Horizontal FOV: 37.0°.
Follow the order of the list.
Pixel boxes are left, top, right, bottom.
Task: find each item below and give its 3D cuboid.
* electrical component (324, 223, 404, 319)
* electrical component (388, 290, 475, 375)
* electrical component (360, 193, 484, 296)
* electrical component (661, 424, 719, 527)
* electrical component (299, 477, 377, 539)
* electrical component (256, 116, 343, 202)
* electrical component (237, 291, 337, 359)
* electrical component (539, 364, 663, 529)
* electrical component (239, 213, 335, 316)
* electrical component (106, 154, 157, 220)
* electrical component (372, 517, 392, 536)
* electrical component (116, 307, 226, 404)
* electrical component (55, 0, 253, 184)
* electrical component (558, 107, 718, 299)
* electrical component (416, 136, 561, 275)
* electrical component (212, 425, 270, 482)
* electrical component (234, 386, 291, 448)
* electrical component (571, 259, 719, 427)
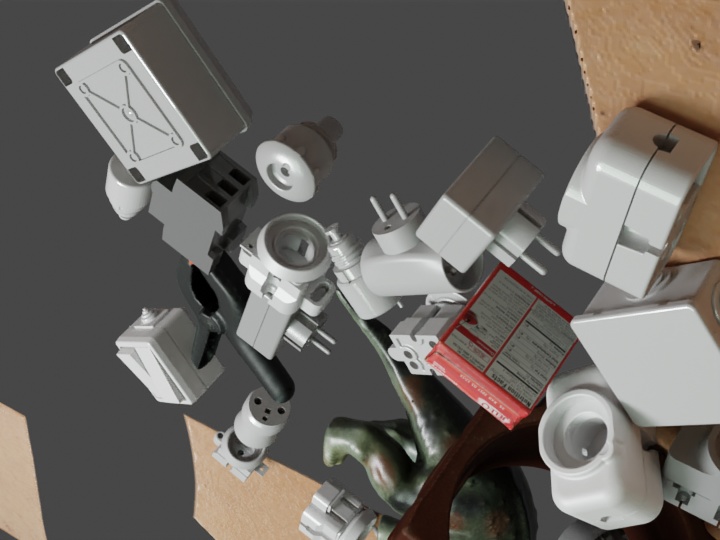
[{"bbox_3d":[0.000,0.000,0.788,0.040,0.040,0.078,-11,120,49],"label":"electrical component"},{"bbox_3d":[0.059,0.042,0.763,0.066,0.055,0.048,-2,126,46],"label":"electrical component"},{"bbox_3d":[0.034,-0.019,0.730,0.077,0.044,0.079,-4,125,46],"label":"electrical component"},{"bbox_3d":[0.243,0.131,0.686,0.089,0.050,0.055,25,143,22],"label":"electrical component"},{"bbox_3d":[-0.021,0.248,1.065,0.057,0.058,0.078,35,145,16],"label":"electrical component"},{"bbox_3d":[-0.035,-0.079,0.716,0.048,0.062,0.048,26,142,22],"label":"electrical component"},{"bbox_3d":[-0.051,0.041,0.876,0.076,0.047,0.083,37,146,7],"label":"electrical component"},{"bbox_3d":[0.155,0.112,0.695,0.054,0.095,0.059,-22,143,36],"label":"electrical component"},{"bbox_3d":[-0.052,-0.007,0.817,0.078,0.058,0.057,37,148,8],"label":"electrical component"},{"bbox_3d":[-0.193,-0.068,0.902,0.040,0.040,0.078,38,146,6],"label":"electrical component"},{"bbox_3d":[0.039,0.276,1.038,0.076,0.066,0.047,58,154,29],"label":"electrical component"},{"bbox_3d":[-0.189,0.080,1.041,0.062,0.061,0.096,-3,126,46],"label":"electrical component"},{"bbox_3d":[-0.150,-0.127,0.780,0.109,0.056,0.108,-10,121,49],"label":"electrical component"},{"bbox_3d":[0.148,-0.038,0.590,0.059,0.053,0.095,28,143,19],"label":"electrical component"},{"bbox_3d":[0.087,-0.028,0.650,0.077,0.065,0.047,39,146,3],"label":"electrical component"},{"bbox_3d":[-0.120,0.184,1.104,0.066,0.048,0.055,39,153,4],"label":"electrical component"},{"bbox_3d":[-0.093,0.140,1.028,0.045,0.045,0.055,39,145,4],"label":"electrical component"},{"bbox_3d":[0.190,0.044,0.644,0.100,0.048,0.099,-13,119,50],"label":"electrical component"}]
